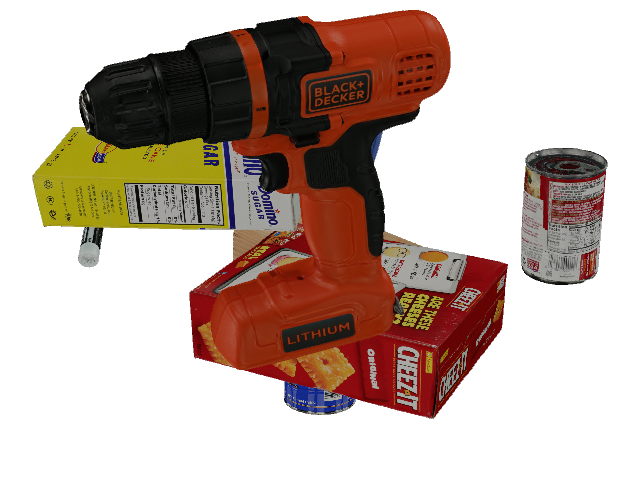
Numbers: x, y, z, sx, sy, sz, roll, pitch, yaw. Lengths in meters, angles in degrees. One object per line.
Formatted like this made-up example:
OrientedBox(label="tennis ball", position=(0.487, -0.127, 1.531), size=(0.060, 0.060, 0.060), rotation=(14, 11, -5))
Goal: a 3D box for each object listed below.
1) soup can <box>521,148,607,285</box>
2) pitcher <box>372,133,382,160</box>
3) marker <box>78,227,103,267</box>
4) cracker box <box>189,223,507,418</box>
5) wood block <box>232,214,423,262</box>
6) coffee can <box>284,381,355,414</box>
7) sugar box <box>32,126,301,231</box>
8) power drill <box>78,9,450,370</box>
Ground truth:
OrientedBox(label="soup can", position=(0.209, -0.021, 0.919), size=(0.068, 0.102, 0.068), rotation=(-2, 24, 1))
OrientedBox(label="pitcher", position=(-0.015, -0.120, 1.369), size=(0.144, 0.243, 0.149), rotation=(-2, 24, -22))
OrientedBox(label="marker", position=(-0.219, -0.020, 1.040), size=(0.020, 0.020, 0.121), rotation=(0, 40, -4))
OrientedBox(label="cracker box", position=(0.026, 0.059, 0.878), size=(0.214, 0.072, 0.164), rotation=(11, 26, 25))
OrientedBox(label="wood block", position=(0.016, 0.034, 1.089), size=(0.206, 0.091, 0.090), rotation=(23, 35, 31))
OrientedBox(label="coffee can", position=(0.000, 0.157, 1.489), size=(0.103, 0.140, 0.103), rotation=(1, 17, 0))
OrientedBox(label="sugar box", position=(-0.099, -0.045, 0.741), size=(0.176, 0.048, 0.093), rotation=(-2, 28, 7))
OrientedBox(label="power drill", position=(-0.024, -0.022, 0.553), size=(0.184, 0.188, 0.057), rotation=(-12, 39, -16))
